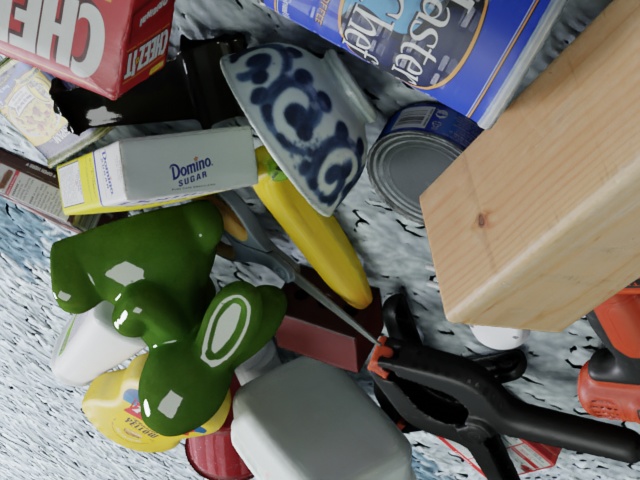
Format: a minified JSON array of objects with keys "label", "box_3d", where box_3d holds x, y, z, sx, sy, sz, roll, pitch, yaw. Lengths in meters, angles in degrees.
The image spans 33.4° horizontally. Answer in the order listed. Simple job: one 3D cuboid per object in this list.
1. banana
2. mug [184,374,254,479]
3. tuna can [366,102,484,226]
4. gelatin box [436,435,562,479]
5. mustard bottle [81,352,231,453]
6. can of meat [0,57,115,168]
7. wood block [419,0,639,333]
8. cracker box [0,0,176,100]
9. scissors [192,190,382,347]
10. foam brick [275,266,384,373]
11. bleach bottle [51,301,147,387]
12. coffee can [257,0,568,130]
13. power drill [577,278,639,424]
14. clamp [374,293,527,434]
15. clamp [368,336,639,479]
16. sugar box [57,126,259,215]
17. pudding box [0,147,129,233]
[{"label":"banana","box_3d":[-0.012,-0.015,0.779,0.037,0.070,0.197,-27,144,7]},{"label":"mug","box_3d":[-0.078,0.177,1.049,0.117,0.093,0.081,-4,135,-5]},{"label":"tuna can","box_3d":[0.076,-0.049,0.703,0.086,0.033,0.086,19,143,15]},{"label":"gelatin box","box_3d":[0.152,0.168,0.913,0.073,0.030,0.089,40,144,-11]},{"label":"mustard bottle","box_3d":[-0.132,0.139,0.937,0.096,0.058,0.192,36,145,-18]},{"label":"can of meat","box_3d":[-0.199,-0.112,0.805,0.102,0.057,0.084,-19,120,47]},{"label":"wood block","box_3d":[0.150,-0.037,0.576,0.090,0.091,0.206,7,148,-27]},{"label":"cracker box","box_3d":[-0.157,-0.207,0.598,0.164,0.072,0.214,23,125,10]},{"label":"scissors","box_3d":[-0.038,0.024,0.854,0.202,0.016,0.096,46,151,1]},{"label":"foam brick","box_3d":[0.006,0.065,0.873,0.078,0.053,0.051,16,142,19]},{"label":"bleach bottle","box_3d":[-0.207,0.080,1.021,0.068,0.102,0.251,29,152,-15]},{"label":"coffee can","box_3d":[0.052,-0.136,0.557,0.140,0.102,0.103,29,144,2]},{"label":"power drill","box_3d":[0.240,0.063,0.700,0.185,0.057,0.187,0,134,36]},{"label":"clamp","box_3d":[0.099,0.116,0.883,0.120,0.039,0.171,25,145,14]},{"label":"clamp","box_3d":[0.134,0.137,0.830,0.210,0.036,0.165,37,140,-15]},{"label":"sugar box","box_3d":[-0.119,-0.046,0.753,0.176,0.093,0.048,2,100,64]},{"label":"pudding box","box_3d":[-0.219,-0.034,0.890,0.090,0.039,0.113,22,171,10]}]
